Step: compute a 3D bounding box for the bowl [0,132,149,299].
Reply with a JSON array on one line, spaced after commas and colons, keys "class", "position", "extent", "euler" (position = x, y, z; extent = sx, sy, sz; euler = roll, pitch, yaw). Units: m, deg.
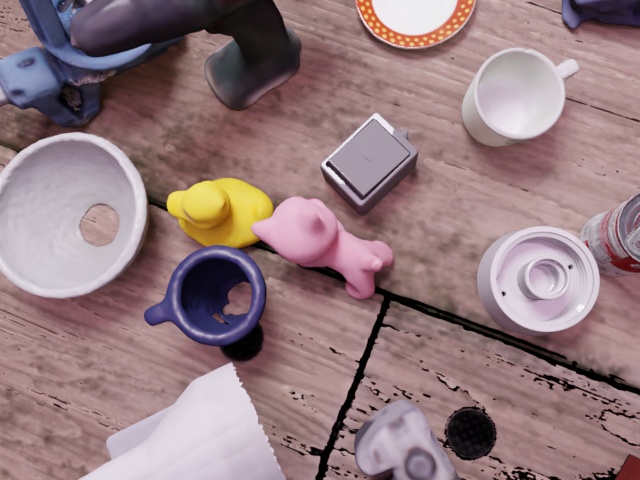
[{"class": "bowl", "position": [-0.247, -0.020, 0.594], "extent": [0.167, 0.075, 0.167], "euler": [-1, 82, 6]}]

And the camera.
[{"class": "camera", "position": [0.063, 0.239, 0.514], "extent": [0.137, 0.101, 0.143], "euler": [-31, 80, 1]}]

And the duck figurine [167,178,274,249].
[{"class": "duck figurine", "position": [-0.102, -0.031, 0.576], "extent": [0.104, 0.086, 0.077], "euler": [4, 82, 6]}]

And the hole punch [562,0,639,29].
[{"class": "hole punch", "position": [0.300, -0.276, 0.567], "extent": [0.101, 0.091, 0.109], "euler": [8, 83, 7]}]

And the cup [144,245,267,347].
[{"class": "cup", "position": [-0.102, 0.060, 0.558], "extent": [0.117, 0.095, 0.091], "euler": [-19, 80, 3]}]

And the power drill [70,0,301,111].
[{"class": "power drill", "position": [-0.090, -0.204, 0.537], "extent": [0.229, 0.208, 0.075], "euler": [-36, 80, 0]}]

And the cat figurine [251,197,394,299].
[{"class": "cat figurine", "position": [0.005, 0.002, 0.544], "extent": [0.127, 0.118, 0.067], "euler": [27, 86, 9]}]

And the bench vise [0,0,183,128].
[{"class": "bench vise", "position": [-0.242, -0.194, 0.545], "extent": [0.121, 0.220, 0.207], "euler": [37, 87, 10]}]

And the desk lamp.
[{"class": "desk lamp", "position": [-0.115, 0.192, 0.481], "extent": [0.203, 0.213, 0.118], "euler": [-27, 80, 2]}]
